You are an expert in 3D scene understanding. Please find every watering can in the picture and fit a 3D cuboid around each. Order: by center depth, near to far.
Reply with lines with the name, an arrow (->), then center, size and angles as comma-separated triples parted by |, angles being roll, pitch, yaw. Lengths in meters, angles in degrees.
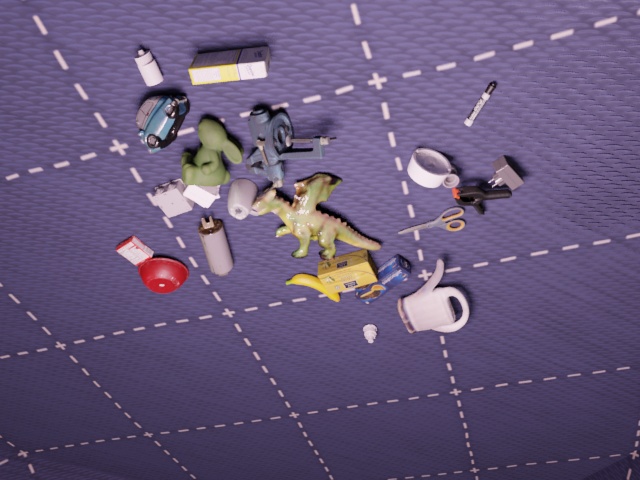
watering can -> 0.356, 0.198, 1.679 | 0.223, 0.341, 0.106 | -19, 38, 17

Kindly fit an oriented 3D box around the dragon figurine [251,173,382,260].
dragon figurine -> 0.004, -0.074, 1.474 | 0.410, 0.237, 0.125 | 1, 34, -16
